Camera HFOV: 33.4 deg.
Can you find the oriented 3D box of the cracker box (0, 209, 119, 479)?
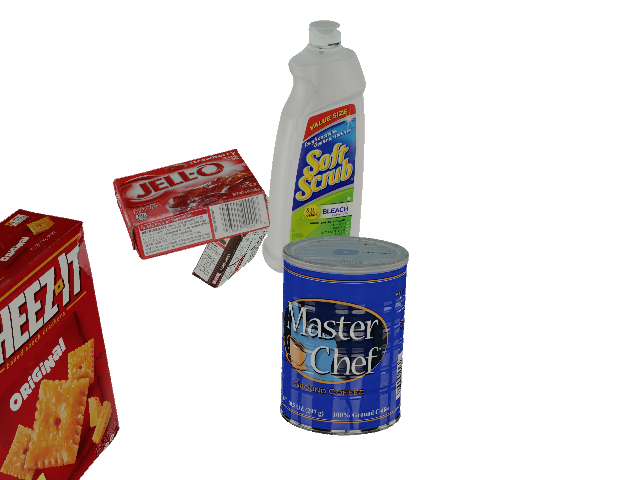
[{"bbox_3d":[-0.235,0.109,0.828,0.072,0.214,0.164,9,32,20],"label":"cracker box"}]

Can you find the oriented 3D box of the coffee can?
[{"bbox_3d":[0.019,0.075,0.880,0.103,0.140,0.103,1,13,-1],"label":"coffee can"}]

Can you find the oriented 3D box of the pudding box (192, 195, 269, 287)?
[{"bbox_3d":[-0.101,-0.002,1.309,0.039,0.090,0.113,33,31,7],"label":"pudding box"}]

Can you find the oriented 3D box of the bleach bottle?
[{"bbox_3d":[-0.007,-0.093,1.070,0.102,0.251,0.068,-6,28,-15],"label":"bleach bottle"}]

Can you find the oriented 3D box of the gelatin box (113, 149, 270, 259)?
[{"bbox_3d":[-0.086,-0.026,0.700,0.089,0.030,0.073,-15,30,-12],"label":"gelatin box"}]
